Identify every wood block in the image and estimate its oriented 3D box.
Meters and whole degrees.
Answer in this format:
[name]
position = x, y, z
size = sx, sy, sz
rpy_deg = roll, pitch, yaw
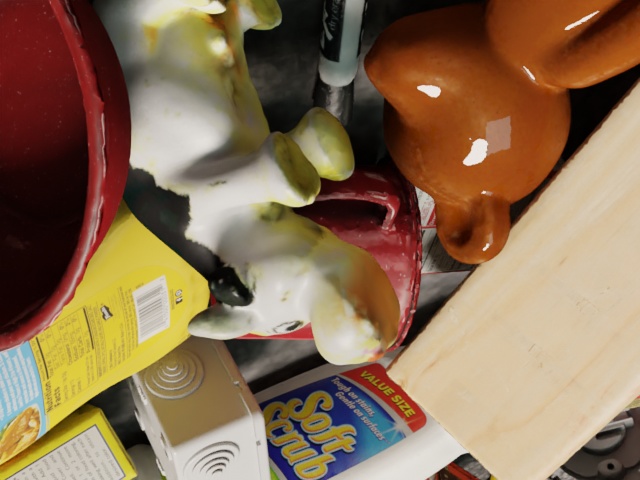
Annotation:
[wood block]
position = 0.133, 0.007, 0.474
size = 0.206, 0.090, 0.090
rpy_deg = -53, 169, 33

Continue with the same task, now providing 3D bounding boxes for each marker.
[marker]
position = 0.010, -0.094, 0.443
size = 0.020, 0.020, 0.121
rpy_deg = -7, 138, -13

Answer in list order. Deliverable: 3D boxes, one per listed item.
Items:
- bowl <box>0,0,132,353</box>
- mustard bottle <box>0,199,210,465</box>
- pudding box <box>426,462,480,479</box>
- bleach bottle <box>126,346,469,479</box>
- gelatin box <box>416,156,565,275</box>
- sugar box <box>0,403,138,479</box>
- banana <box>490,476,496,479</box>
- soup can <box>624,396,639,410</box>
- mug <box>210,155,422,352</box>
[bowl]
position = -0.121, -0.043, 0.380
size = 0.162, 0.162, 0.055
rpy_deg = -49, 166, 31
[mustard bottle]
position = -0.133, 0.047, 0.448
size = 0.191, 0.058, 0.096
rpy_deg = -35, 145, -34
[pudding box]
position = 0.057, 0.193, 0.721
size = 0.114, 0.039, 0.090
rpy_deg = -35, 133, 19
[bleach bottle]
position = 0.011, 0.111, 0.625
size = 0.251, 0.103, 0.068
rpy_deg = -30, 142, 5
[gelatin box]
position = 0.072, -0.017, 0.542
size = 0.089, 0.030, 0.073
rpy_deg = -3, 139, -19
[sugar box]
position = -0.184, 0.146, 0.544
size = 0.176, 0.048, 0.093
rpy_deg = -28, -178, -19
[banana]
position = 0.111, 0.142, 0.728
size = 0.070, 0.037, 0.197
rpy_deg = -28, 138, 11
[soup can]
position = 0.178, 0.070, 0.648
size = 0.102, 0.068, 0.068
rpy_deg = -11, 139, -8
[mug]
position = -0.003, 0.001, 0.484
size = 0.081, 0.093, 0.117
rpy_deg = 2, 158, -15
